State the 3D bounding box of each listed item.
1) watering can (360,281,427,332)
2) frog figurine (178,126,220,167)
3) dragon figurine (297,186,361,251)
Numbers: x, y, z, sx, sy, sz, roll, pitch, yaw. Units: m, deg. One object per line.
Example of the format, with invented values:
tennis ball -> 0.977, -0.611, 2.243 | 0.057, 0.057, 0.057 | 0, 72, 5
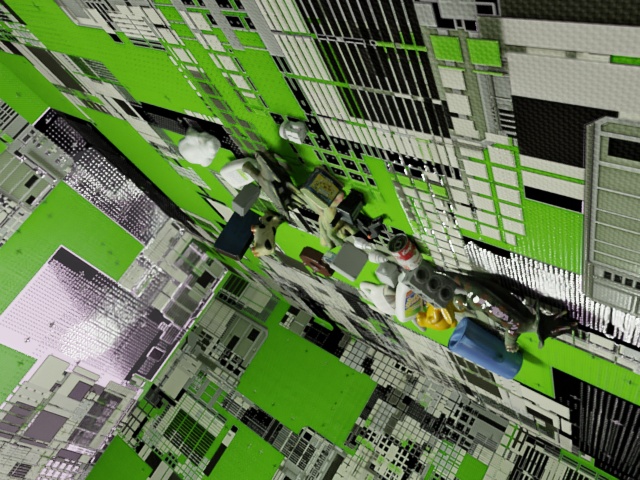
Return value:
watering can -> 0.315, 0.254, 2.010 | 0.347, 0.105, 0.222 | 33, 163, -7
frog figurine -> -0.405, -0.310, 1.760 | 0.161, 0.124, 0.134 | 34, 148, 44
dragon figurine -> 0.005, -0.085, 1.696 | 0.242, 0.123, 0.407 | 54, 159, -5
